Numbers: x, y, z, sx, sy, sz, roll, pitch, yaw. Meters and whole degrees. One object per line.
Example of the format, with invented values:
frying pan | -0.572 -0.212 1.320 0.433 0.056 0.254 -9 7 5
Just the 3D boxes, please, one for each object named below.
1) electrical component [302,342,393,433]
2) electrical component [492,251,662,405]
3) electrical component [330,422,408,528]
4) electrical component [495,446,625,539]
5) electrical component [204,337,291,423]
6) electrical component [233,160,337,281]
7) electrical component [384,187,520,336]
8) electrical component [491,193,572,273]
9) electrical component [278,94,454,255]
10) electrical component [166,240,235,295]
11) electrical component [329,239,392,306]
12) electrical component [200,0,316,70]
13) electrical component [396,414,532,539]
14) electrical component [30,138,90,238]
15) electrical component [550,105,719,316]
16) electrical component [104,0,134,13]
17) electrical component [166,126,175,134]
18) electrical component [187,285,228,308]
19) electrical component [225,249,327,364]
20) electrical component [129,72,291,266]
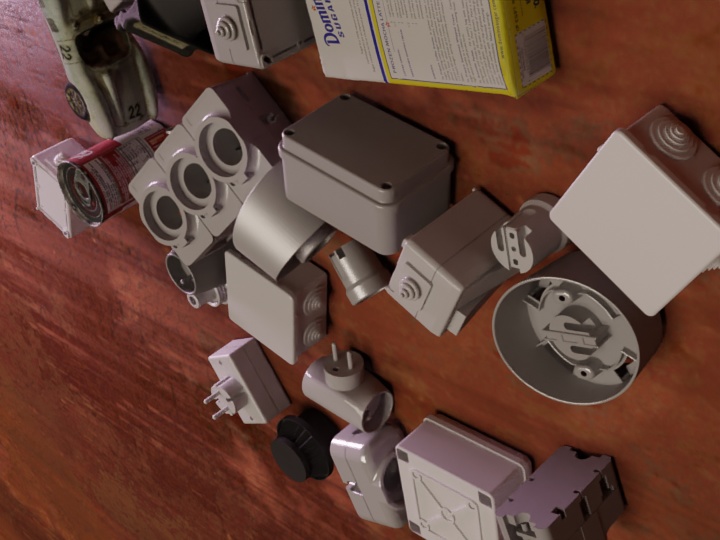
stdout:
electrical component | -0.013 0.100 0.981 0.077 0.043 0.079 26 137 36
electrical component | 0.146 0.038 0.713 0.099 0.064 0.099 32 140 31
electrical component | 0.022 0.190 1.007 0.059 0.054 0.095 1 119 51
electrical component | 0.153 0.184 0.808 0.050 0.089 0.055 6 123 48
electrical component | -0.128 0.125 1.115 0.047 0.076 0.083 -12 109 54
electrical component | -0.054 -0.042 0.862 0.064 0.099 0.099 45 146 4
electrical component | 0.066 0.000 0.749 0.061 0.096 0.061 42 145 17
electrical component | 0.115 -0.024 0.714 0.040 0.046 0.040 31 139 31
electrical component | 0.004 -0.072 0.781 0.113 0.078 0.057 32 143 31
electrical component | -0.151 -0.022 1.015 0.079 0.077 0.044 33 141 30
electrical component | 0.000 0.000 0.883 0.046 0.040 0.040 59 147 4
electrical component | -0.070 -0.184 0.758 0.061 0.096 0.061 18 132 42
electrical component | 0.092 0.194 0.922 0.109 0.056 0.108 22 135 39
electrical component | -0.311 -0.095 1.162 0.062 0.061 0.096 39 143 23
electrical component | 0.173 -0.035 0.630 0.099 0.048 0.099 47 146 12
electrical component | -0.183 -0.257 0.871 0.095 0.054 0.059 -17 105 55
electrical component | -0.163 -0.095 1.000 0.040 0.040 0.078 15 130 44
electrical component | -0.139 0.015 1.045 0.043 0.062 0.043 31 140 31
electrical component | -0.075 0.024 0.987 0.100 0.048 0.099 33 141 29
electrical component | -0.123 -0.082 0.908 0.089 0.062 0.150 53 131 3
